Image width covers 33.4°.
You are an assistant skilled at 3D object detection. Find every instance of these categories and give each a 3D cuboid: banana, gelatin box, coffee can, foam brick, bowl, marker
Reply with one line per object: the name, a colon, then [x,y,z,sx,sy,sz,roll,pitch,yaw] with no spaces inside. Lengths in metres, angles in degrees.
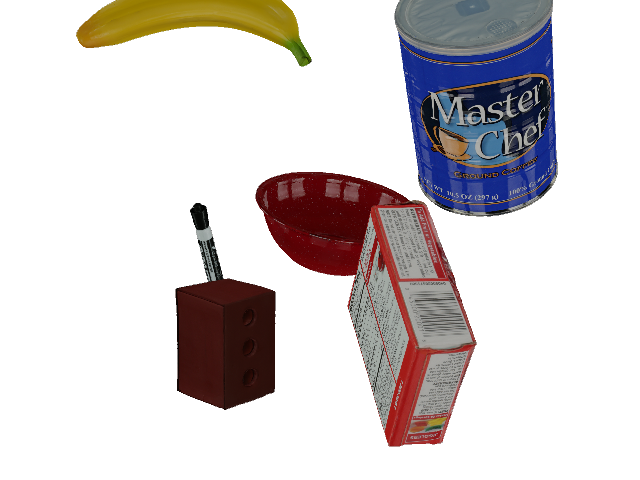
banana: [-0.104,-0.189,0.903,0.198,0.069,0.037,4,-33,0]
gelatin box: [0.040,0.038,0.492,0.030,0.089,0.073,-3,-44,-12]
coffee can: [0.111,-0.102,0.739,0.103,0.140,0.103,-8,41,6]
foam brick: [-0.067,0.071,0.758,0.051,0.078,0.052,11,17,42]
bowl: [0.014,-0.011,1.029,0.162,0.055,0.162,8,25,-4]
marker: [-0.126,0.012,1.204,0.020,0.121,0.020,-8,29,4]
